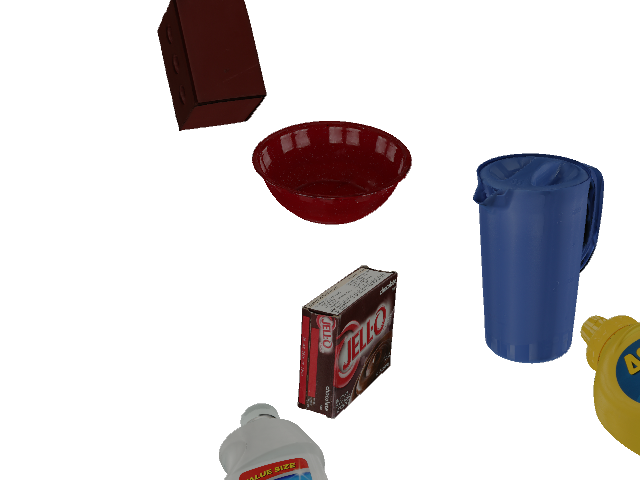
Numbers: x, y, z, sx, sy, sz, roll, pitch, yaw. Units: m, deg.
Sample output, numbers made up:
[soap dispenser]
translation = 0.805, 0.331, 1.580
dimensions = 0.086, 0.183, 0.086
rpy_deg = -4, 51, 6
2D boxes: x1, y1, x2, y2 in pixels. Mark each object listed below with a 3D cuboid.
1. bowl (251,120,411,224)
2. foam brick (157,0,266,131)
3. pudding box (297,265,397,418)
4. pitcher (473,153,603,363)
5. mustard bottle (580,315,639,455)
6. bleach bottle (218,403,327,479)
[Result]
[bowl]
translation = 0.011, -0.063, 1.092
dimensions = 0.162, 0.055, 0.162
rpy_deg = 1, 33, -1
[foam brick]
translation = -0.075, -0.122, 0.727
dimensions = 0.051, 0.078, 0.053
rpy_deg = -10, -11, -21
[pudding box]
translation = 0.023, 0.080, 0.873
dimensions = 0.039, 0.090, 0.113
rpy_deg = 13, 23, 23
[pitcher]
translation = 0.267, 0.020, 1.310
dimensions = 0.149, 0.243, 0.145
rpy_deg = 3, 24, 14
[mustard bottle]
translation = 0.216, 0.096, 0.616
dimensions = 0.096, 0.058, 0.192
rpy_deg = -19, 31, -18
[bleach bottle]
translation = -0.036, 0.203, 0.724
dimensions = 0.102, 0.068, 0.251
rpy_deg = -7, 32, -6
